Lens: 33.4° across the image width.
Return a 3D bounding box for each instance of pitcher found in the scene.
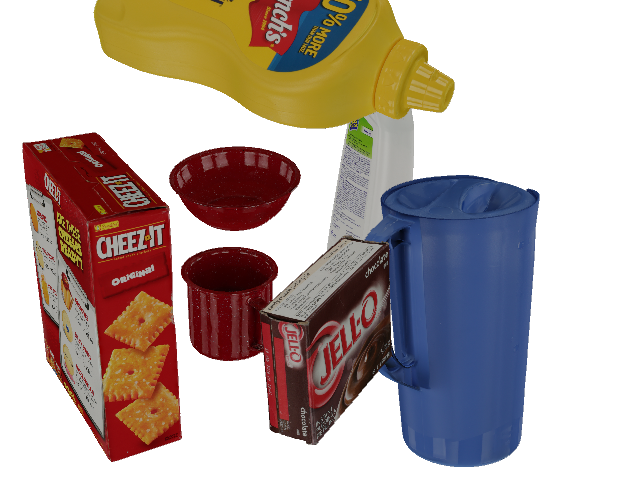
[{"bbox_3d":[0.114,0.072,0.930,0.149,0.243,0.145,-1,18,7],"label":"pitcher"}]

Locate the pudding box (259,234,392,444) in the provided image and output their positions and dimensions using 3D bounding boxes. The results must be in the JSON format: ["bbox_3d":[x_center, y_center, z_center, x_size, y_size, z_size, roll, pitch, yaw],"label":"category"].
[{"bbox_3d":[0.006,0.060,0.681,0.039,0.090,0.113,12,31,25],"label":"pudding box"}]

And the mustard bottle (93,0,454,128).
[{"bbox_3d":[-0.019,-0.110,0.573,0.192,0.096,0.058,24,-32,16],"label":"mustard bottle"}]

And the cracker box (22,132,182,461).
[{"bbox_3d":[-0.174,0.041,0.858,0.072,0.214,0.164,-14,31,-27],"label":"cracker box"}]

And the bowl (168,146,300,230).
[{"bbox_3d":[-0.106,-0.058,1.323,0.162,0.055,0.162,1,31,0],"label":"bowl"}]

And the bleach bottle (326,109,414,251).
[{"bbox_3d":[0.065,-0.089,1.157,0.067,0.251,0.103,-6,24,-32],"label":"bleach bottle"}]

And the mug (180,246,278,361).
[{"bbox_3d":[-0.080,0.067,1.030,0.093,0.081,0.117,-21,35,-36],"label":"mug"}]
